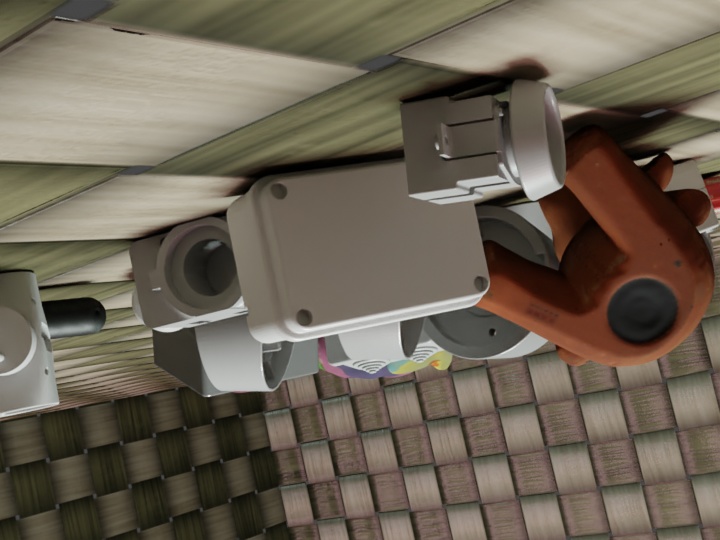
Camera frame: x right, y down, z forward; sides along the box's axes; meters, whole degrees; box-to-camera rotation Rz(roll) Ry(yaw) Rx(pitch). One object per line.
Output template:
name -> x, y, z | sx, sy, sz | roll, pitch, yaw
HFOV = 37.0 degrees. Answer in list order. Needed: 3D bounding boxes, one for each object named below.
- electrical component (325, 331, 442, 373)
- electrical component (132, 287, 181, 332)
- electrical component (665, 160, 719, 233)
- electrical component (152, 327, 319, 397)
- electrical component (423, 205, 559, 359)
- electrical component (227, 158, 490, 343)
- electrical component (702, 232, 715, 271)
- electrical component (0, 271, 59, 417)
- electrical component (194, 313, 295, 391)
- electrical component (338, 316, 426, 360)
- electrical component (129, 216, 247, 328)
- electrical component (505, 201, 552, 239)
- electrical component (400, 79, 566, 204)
electrical component -> 0.019, 0.026, 0.836 | 0.100, 0.099, 0.048 | -15, 161, 23
electrical component -> -0.133, 0.020, 0.720 | 0.040, 0.040, 0.078 | -12, 174, -3
electrical component -> 0.208, -0.044, 0.780 | 0.096, 0.061, 0.062 | -19, 177, -25
electrical component -> -0.105, 0.057, 0.897 | 0.109, 0.056, 0.109 | -9, -165, -32
electrical component -> 0.098, 0.012, 0.769 | 0.108, 0.108, 0.060 | -16, 163, 30
electrical component -> 0.000, -0.011, 0.528 | 0.113, 0.078, 0.057 | -10, 177, -25
electrical component -> 0.256, -0.014, 0.889 | 0.056, 0.050, 0.089 | -14, 173, 34
electrical component -> -0.198, 0.040, 0.595 | 0.043, 0.077, 0.079 | -11, 174, -10
electrical component -> -0.069, 0.030, 0.698 | 0.064, 0.099, 0.099 | -7, 175, 10
electrical component -> 0.016, 0.005, 0.642 | 0.064, 0.099, 0.099 | -8, 175, 11
electrical component -> -0.076, -0.001, 0.596 | 0.089, 0.050, 0.056 | -14, 174, 15
electrical component -> 0.112, -0.022, 0.850 | 0.099, 0.064, 0.099 | -13, -172, 2
electrical component -> 0.051, -0.050, 0.430 | 0.055, 0.048, 0.066 | -7, 177, 21
